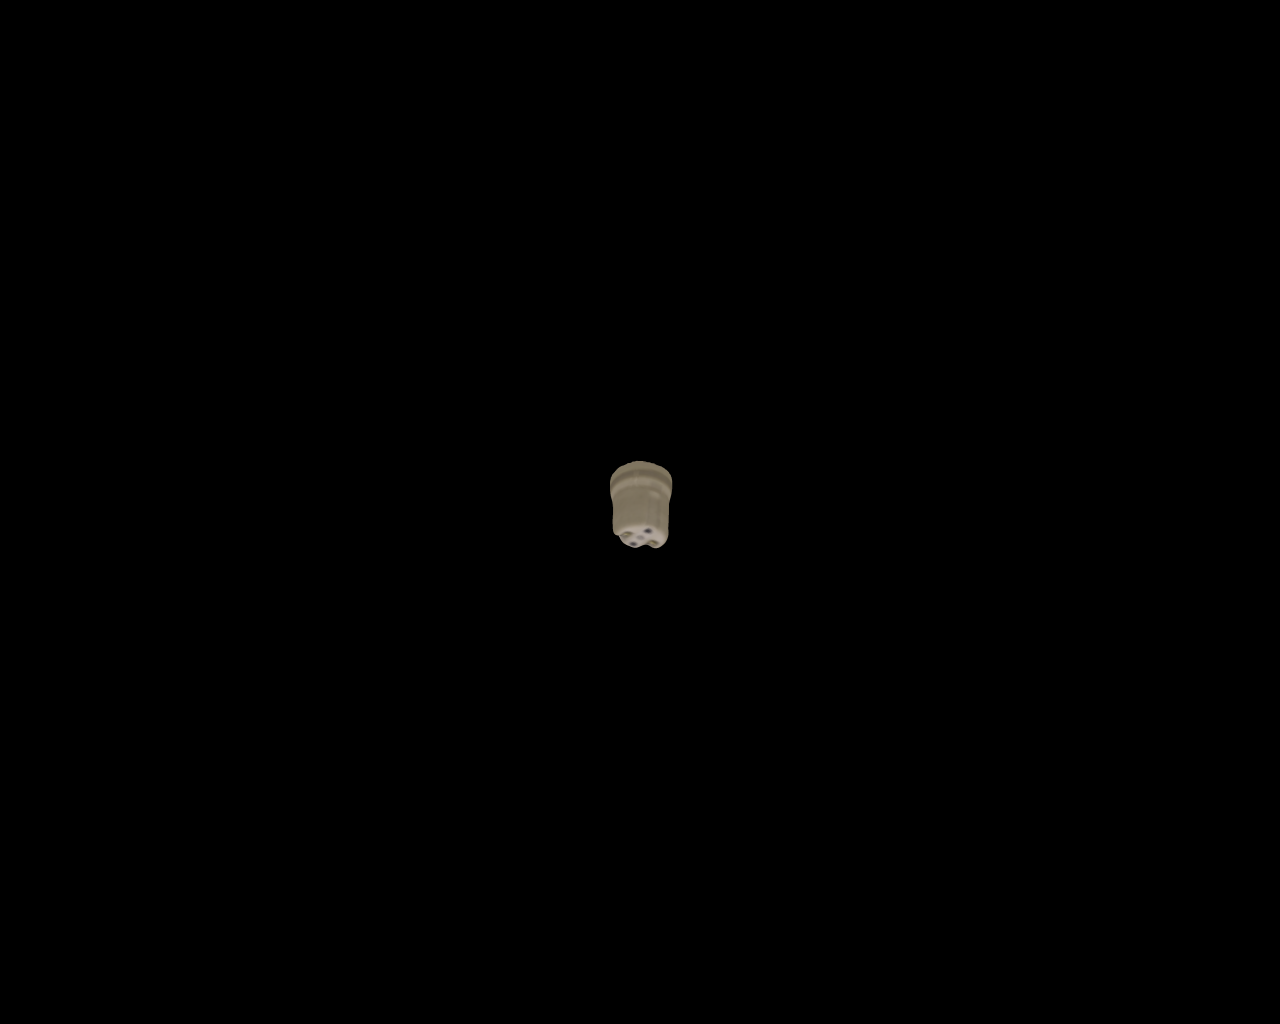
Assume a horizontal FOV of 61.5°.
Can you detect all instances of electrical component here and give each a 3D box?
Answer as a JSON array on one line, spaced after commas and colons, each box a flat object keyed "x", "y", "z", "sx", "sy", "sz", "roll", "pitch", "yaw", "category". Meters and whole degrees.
[{"x": 0.001, "y": -0.003, "z": 0.650, "sx": 0.040, "sy": 0.046, "sz": 0.040, "roll": 0, "pitch": -36, "yaw": 0, "category": "electrical component"}]
